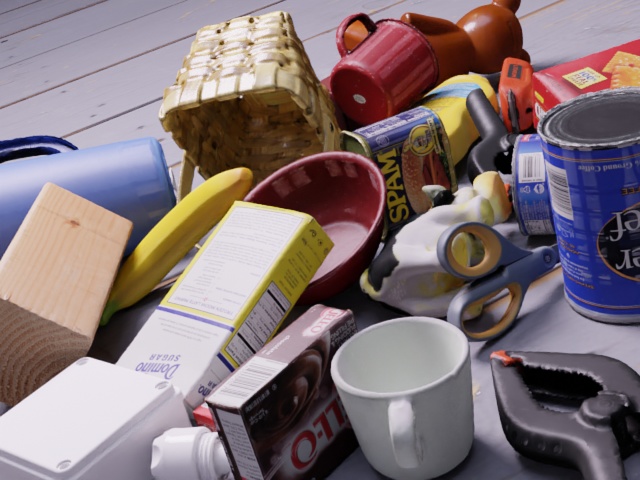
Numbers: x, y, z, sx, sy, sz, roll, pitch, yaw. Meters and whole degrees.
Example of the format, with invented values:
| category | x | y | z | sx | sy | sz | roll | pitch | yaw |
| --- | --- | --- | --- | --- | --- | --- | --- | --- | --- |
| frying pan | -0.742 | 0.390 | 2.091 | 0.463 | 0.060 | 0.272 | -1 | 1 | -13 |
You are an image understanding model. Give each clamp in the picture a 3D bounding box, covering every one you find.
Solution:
| category | x | y | z | sx | sy | sz | roll | pitch | yaw |
| --- | --- | --- | --- | --- | --- | --- | --- | --- | --- |
| clamp | 0.183 | 0.109 | 0.633 | 0.164 | 0.036 | 0.210 | -24 | 26 | -17 |
| clamp | 0.192 | -0.081 | 0.993 | 0.120 | 0.039 | 0.171 | 5 | 44 | 8 |

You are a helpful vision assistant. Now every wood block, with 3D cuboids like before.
| category | x | y | z | sx | sy | sz | roll | pitch | yaw |
| --- | --- | --- | --- | --- | --- | --- | --- | --- | --- |
| wood block | -0.229 | 0.045 | 0.897 | 0.090 | 0.090 | 0.206 | 27 | 23 | -12 |

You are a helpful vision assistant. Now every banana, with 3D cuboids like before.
| category | x | y | z | sx | sy | sz | roll | pitch | yaw |
| --- | --- | --- | --- | --- | --- | --- | --- | --- | --- |
| banana | -0.127 | 0.001 | 0.955 | 0.198 | 0.037 | 0.069 | -46 | 25 | 14 |

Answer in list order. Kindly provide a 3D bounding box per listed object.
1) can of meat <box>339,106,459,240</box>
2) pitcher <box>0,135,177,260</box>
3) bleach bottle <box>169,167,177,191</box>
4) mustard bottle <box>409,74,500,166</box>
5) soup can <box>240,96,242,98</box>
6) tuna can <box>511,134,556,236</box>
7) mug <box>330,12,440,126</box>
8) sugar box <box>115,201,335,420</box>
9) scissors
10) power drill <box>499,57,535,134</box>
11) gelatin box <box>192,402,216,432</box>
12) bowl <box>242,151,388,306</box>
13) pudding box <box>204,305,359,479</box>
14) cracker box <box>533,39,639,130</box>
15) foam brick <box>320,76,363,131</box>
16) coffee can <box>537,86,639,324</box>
| category | x | y | z | sx | sy | sz | roll | pitch | yaw |
| --- | --- | --- | --- | --- | --- | --- | --- | --- | --- |
| can of meat | 0.073 | -0.063 | 0.971 | 0.083 | 0.102 | 0.058 | -22 | 24 | -18 |
| pitcher | -0.267 | -0.033 | 1.064 | 0.242 | 0.149 | 0.145 | -15 | 12 | -6 |
| bleach bottle | -0.282 | -0.040 | 1.172 | 0.251 | 0.068 | 0.102 | -14 | 25 | -2 |
| mustard bottle | 0.133 | -0.126 | 1.113 | 0.096 | 0.058 | 0.191 | -6 | 26 | 37 |
| soup can | -0.068 | -0.147 | 1.261 | 0.069 | 0.068 | 0.102 | -4 | 28 | 22 |
| tuna can | 0.185 | -0.047 | 0.891 | 0.034 | 0.086 | 0.086 | -2 | 28 | 23 |
| mug | 0.057 | -0.179 | 1.103 | 0.081 | 0.117 | 0.093 | -45 | 22 | -31 |
| sugar box | -0.073 | 0.052 | 0.821 | 0.094 | 0.048 | 0.176 | 11 | 60 | 44 |
| scissors | 0.157 | 0.002 | 0.812 | 0.201 | 0.096 | 0.016 | -38 | 14 | -33 |
| power drill | 0.286 | -0.170 | 1.115 | 0.188 | 0.057 | 0.184 | -6 | 27 | 19 |
| gelatin box | -0.032 | 0.115 | 0.751 | 0.073 | 0.030 | 0.089 | 9 | 35 | 44 |
| bowl | -0.006 | 0.001 | 0.904 | 0.162 | 0.055 | 0.162 | -21 | 41 | 19 |
| pudding box | -0.013 | 0.108 | 0.685 | 0.039 | 0.090 | 0.113 | 9 | 36 | 45 |
| cracker box | 0.317 | -0.114 | 0.926 | 0.213 | 0.072 | 0.164 | -19 | 42 | -7 |
| foam brick | 0.024 | -0.138 | 1.176 | 0.053 | 0.078 | 0.051 | 7 | 35 | 40 |
| coffee can | 0.218 | -0.026 | 0.766 | 0.103 | 0.140 | 0.103 | -13 | 25 | 6 |
